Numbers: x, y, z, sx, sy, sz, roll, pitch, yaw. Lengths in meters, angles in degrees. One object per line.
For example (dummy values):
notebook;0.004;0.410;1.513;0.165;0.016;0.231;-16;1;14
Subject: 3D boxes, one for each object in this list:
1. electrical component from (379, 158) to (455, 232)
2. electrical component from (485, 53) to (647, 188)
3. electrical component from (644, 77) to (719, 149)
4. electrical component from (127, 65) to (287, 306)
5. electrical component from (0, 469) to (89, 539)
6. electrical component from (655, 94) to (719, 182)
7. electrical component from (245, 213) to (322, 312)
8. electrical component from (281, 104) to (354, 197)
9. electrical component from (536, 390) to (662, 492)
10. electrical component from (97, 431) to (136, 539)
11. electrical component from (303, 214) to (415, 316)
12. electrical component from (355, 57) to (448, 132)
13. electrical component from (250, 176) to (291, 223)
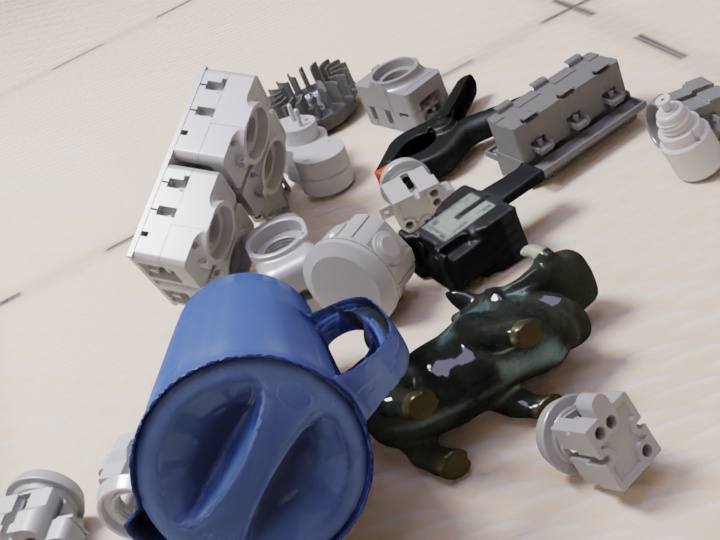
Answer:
electrical component;0.045;-0.068;0.945;0.066;0.048;0.055;-26;39;-1
electrical component;0.175;-0.133;0.935;0.121;0.063;0.079;-34;33;-14
electrical component;0.268;-0.126;0.879;0.055;0.048;0.066;-21;31;-7
electrical component;-0.124;-0.068;0.939;0.060;0.105;0.186;11;69;17
electrical component;-0.228;0.179;0.761;0.078;0.058;0.057;-14;36;17
electrical component;0.251;-0.104;0.831;0.040;0.078;0.040;-29;33;21
electrical component;-0.060;-0.005;0.912;0.054;0.059;0.095;-27;32;-2
electrical component;-0.057;-0.130;1.073;0.052;0.073;0.138;-26;31;-13
electrical component;0.136;0.098;0.630;0.048;0.066;0.055;-40;15;-23
electrical component;-0.149;0.150;0.749;0.078;0.058;0.057;-13;31;18
electrical component;0.000;0.000;0.846;0.080;0.080;0.051;-1;34;33
electrical component;0.043;-0.180;1.099;0.050;0.055;0.089;-39;35;-21
electrical component;-0.098;-0.085;1.046;0.042;0.081;0.063;-21;55;7
